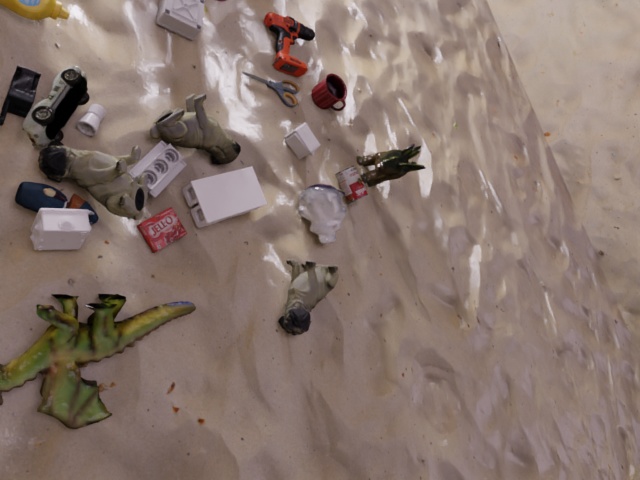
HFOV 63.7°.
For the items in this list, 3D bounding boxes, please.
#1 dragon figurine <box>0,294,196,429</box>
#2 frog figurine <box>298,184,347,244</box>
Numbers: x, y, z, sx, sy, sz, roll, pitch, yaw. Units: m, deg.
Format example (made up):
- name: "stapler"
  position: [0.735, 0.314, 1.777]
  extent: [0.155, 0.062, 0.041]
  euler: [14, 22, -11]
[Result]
- name: "dragon figurine"
  position: [-0.437, 0.230, 0.986]
  extent: [0.409, 0.122, 0.243]
  euler: [8, 86, -37]
- name: "frog figurine"
  position: [0.004, -0.073, 1.450]
  extent: [0.137, 0.121, 0.161]
  euler: [7, 76, -4]
